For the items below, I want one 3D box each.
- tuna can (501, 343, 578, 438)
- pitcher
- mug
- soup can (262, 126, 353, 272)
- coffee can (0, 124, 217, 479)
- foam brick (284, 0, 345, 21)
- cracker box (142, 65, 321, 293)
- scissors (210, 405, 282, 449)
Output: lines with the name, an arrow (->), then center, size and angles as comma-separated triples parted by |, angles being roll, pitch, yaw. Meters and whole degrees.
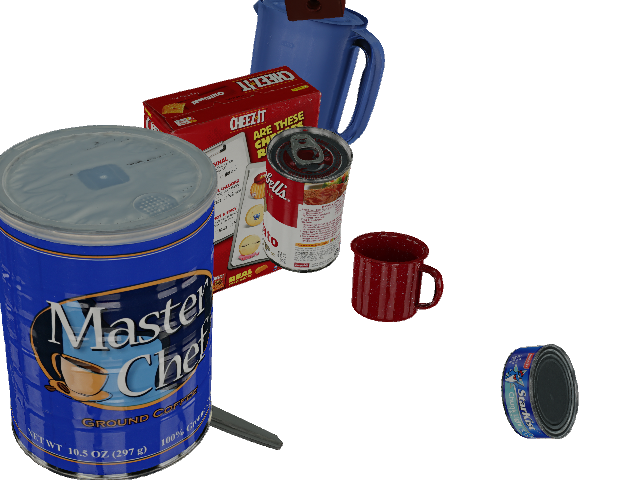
tuna can -> 0.201, 0.139, 0.978 | 0.034, 0.086, 0.085 | -10, -6, 40
pitcher -> -0.022, -0.166, 1.300 | 0.144, 0.243, 0.149 | 5, 23, -15
mug -> 0.090, 0.047, 1.264 | 0.117, 0.081, 0.093 | 14, 25, 23
soup can -> -0.012, -0.032, 0.867 | 0.068, 0.102, 0.068 | 3, 43, -3
coffee can -> -0.102, 0.029, 0.515 | 0.103, 0.140, 0.103 | 3, 31, -2
foam brick -> -0.008, -0.243, 0.955 | 0.053, 0.051, 0.078 | -3, -42, 9
cracker box -> -0.092, -0.053, 1.064 | 0.163, 0.214, 0.072 | -20, 44, -30
scissors -> -0.108, 0.089, 0.716 | 0.202, 0.016, 0.096 | 11, 27, 12
